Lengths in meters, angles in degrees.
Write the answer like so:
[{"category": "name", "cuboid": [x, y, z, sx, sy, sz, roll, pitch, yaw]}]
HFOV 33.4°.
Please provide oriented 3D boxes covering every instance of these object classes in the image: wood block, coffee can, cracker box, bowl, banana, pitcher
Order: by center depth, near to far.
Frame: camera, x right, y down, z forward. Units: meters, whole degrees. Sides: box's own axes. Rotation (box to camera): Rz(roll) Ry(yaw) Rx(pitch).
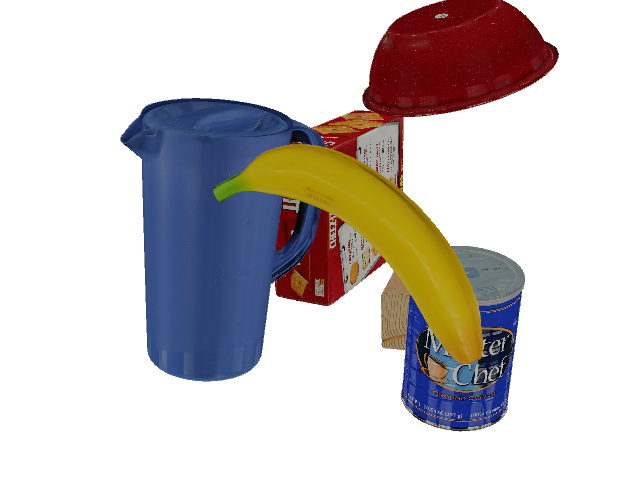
[{"category": "banana", "cuboid": [0.030, -0.005, 0.657, 0.198, 0.070, 0.037, 34, 22, 13]}, {"category": "bowl", "cuboid": [0.105, -0.156, 0.857, 0.162, 0.055, 0.162, -15, 24, 6]}, {"category": "pitcher", "cuboid": [-0.089, -0.002, 0.968, 0.149, 0.243, 0.144, 12, 22, 17]}, {"category": "coffee can", "cuboid": [0.130, 0.090, 0.990, 0.103, 0.140, 0.103, 1, 27, -1]}, {"category": "cracker box", "cuboid": [0.023, -0.043, 1.151, 0.072, 0.164, 0.213, 7, 18, 24]}, {"category": "wood block", "cuboid": [0.157, 0.084, 1.616, 0.091, 0.090, 0.206, 4, 21, 14]}]
